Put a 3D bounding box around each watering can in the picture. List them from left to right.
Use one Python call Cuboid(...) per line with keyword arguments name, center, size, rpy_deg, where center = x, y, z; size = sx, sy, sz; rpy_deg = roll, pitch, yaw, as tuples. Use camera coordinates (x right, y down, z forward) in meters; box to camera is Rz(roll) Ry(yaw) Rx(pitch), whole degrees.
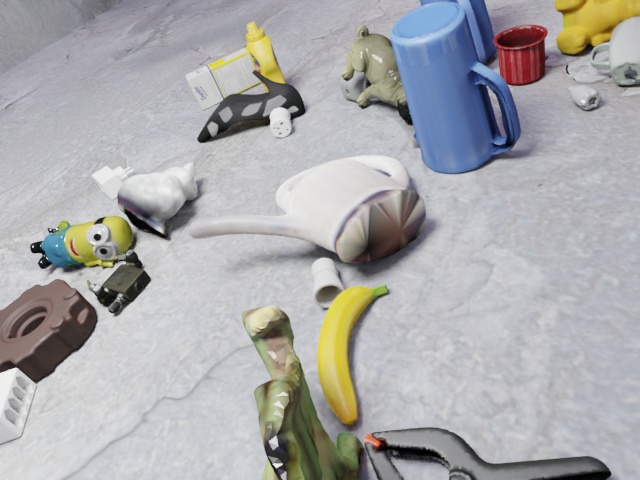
Cuboid(name="watering can", center=(0.002, -0.038, 0.752), size=(0.351, 0.102, 0.227), rpy_deg=(-26, 38, -23))

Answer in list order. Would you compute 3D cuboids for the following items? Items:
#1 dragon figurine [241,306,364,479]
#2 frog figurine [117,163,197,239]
Cuboid(name="dragon figurine", center=(-0.015, 0.211, 0.391), size=(0.122, 0.237, 0.419), rpy_deg=(-18, 37, -2))
Cuboid(name="frog figurine", center=(-0.292, -0.096, 0.961), size=(0.137, 0.121, 0.162), rpy_deg=(-2, 51, 53))
